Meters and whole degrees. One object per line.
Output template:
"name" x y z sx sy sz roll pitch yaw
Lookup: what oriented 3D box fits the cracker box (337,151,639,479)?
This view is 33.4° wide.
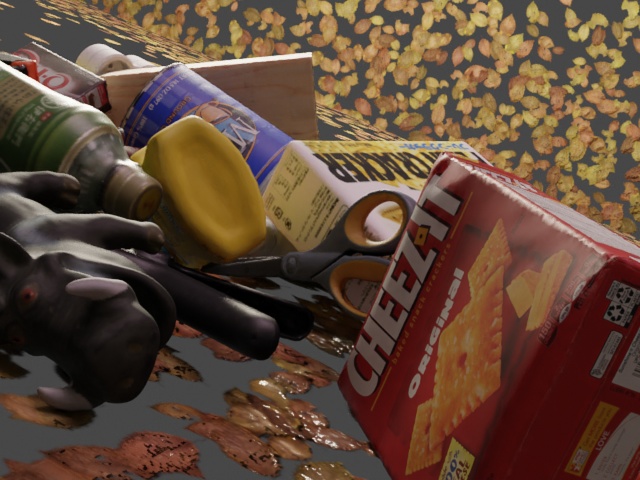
"cracker box" 0.091 0.057 0.555 0.072 0.164 0.214 20 11 -19

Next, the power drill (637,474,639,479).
"power drill" 0.199 0.085 0.574 0.057 0.188 0.184 31 12 31

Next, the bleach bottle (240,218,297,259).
"bleach bottle" 0.011 -0.007 0.909 0.103 0.068 0.250 -19 -8 27

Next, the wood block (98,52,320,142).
"wood block" -0.107 -0.131 1.061 0.206 0.090 0.091 -5 11 1

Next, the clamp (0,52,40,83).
"clamp" -0.296 -0.115 0.799 0.172 0.039 0.120 3 34 22

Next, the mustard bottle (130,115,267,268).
"mustard bottle" -0.099 -0.026 0.764 0.096 0.058 0.192 58 -19 -7

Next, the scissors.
"scissors" -0.005 0.001 0.729 0.202 0.096 0.016 18 2 42

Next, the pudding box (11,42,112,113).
"pudding box" -0.266 -0.134 0.998 0.114 0.039 0.089 30 55 28

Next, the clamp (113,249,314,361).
"clamp" -0.101 0.025 0.670 0.210 0.036 0.164 21 0 14

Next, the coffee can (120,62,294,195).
"coffee can" -0.093 -0.075 0.937 0.140 0.103 0.102 35 13 10
